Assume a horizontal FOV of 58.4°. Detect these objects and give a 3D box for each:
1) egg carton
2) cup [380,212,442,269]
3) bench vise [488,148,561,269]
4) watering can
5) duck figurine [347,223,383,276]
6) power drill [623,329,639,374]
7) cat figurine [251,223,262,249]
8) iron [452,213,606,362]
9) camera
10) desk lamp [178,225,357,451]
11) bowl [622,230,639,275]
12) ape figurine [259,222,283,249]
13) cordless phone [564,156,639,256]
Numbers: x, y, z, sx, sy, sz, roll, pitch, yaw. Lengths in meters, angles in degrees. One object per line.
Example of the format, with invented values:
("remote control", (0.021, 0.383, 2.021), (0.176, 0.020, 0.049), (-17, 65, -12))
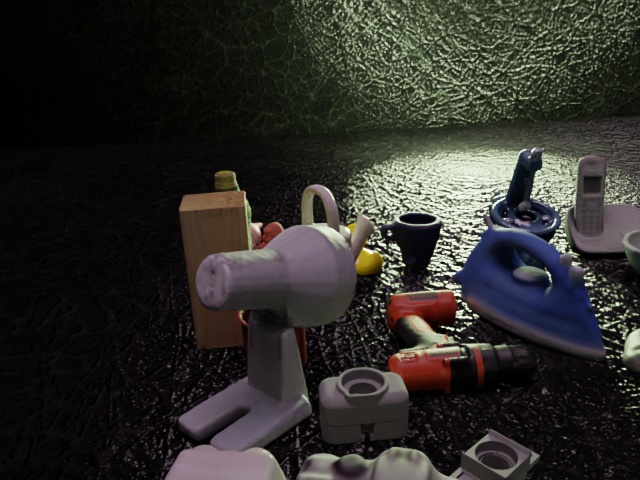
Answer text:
("egg carton", (-0.088, 0.235, 0.474), (0.107, 0.069, 0.150), (0, 20, 8))
("cup", (0.166, 0.006, 1.056), (0.118, 0.095, 0.091), (-8, 20, -15))
("bench vise", (0.358, -0.071, 1.064), (0.122, 0.220, 0.206), (-11, 21, -22))
("watering can", (0.007, 0.003, 0.935), (0.100, 0.194, 0.173), (13, 25, 37))
("duck figurine", (0.071, 0.013, 1.061), (0.078, 0.086, 0.104), (-19, 26, -39))
("power drill", (0.429, 0.059, 0.704), (0.075, 0.208, 0.230), (8, 22, 28))
("cat figurine", (-0.158, 0.012, 1.044), (0.128, 0.118, 0.067), (-10, 21, -21))
("iron", (0.310, 0.056, 0.828), (0.119, 0.141, 0.257), (-12, 21, -24))
("camera", (0.040, 0.229, 0.429), (0.143, 0.101, 0.137), (3, 20, 14))
("desk lamp", (-0.057, 0.099, 0.639), (0.117, 0.214, 0.204), (14, 25, 39))
("bowl", (0.588, 0.039, 0.943), (0.167, 0.075, 0.167), (-2, 19, 1))
("ape figurine", (-0.085, 0.011, 1.077), (0.076, 0.092, 0.077), (-4, 19, -3))
("cordless phone", (0.544, -0.066, 1.080), (0.147, 0.185, 0.094), (-3, 19, -1))
